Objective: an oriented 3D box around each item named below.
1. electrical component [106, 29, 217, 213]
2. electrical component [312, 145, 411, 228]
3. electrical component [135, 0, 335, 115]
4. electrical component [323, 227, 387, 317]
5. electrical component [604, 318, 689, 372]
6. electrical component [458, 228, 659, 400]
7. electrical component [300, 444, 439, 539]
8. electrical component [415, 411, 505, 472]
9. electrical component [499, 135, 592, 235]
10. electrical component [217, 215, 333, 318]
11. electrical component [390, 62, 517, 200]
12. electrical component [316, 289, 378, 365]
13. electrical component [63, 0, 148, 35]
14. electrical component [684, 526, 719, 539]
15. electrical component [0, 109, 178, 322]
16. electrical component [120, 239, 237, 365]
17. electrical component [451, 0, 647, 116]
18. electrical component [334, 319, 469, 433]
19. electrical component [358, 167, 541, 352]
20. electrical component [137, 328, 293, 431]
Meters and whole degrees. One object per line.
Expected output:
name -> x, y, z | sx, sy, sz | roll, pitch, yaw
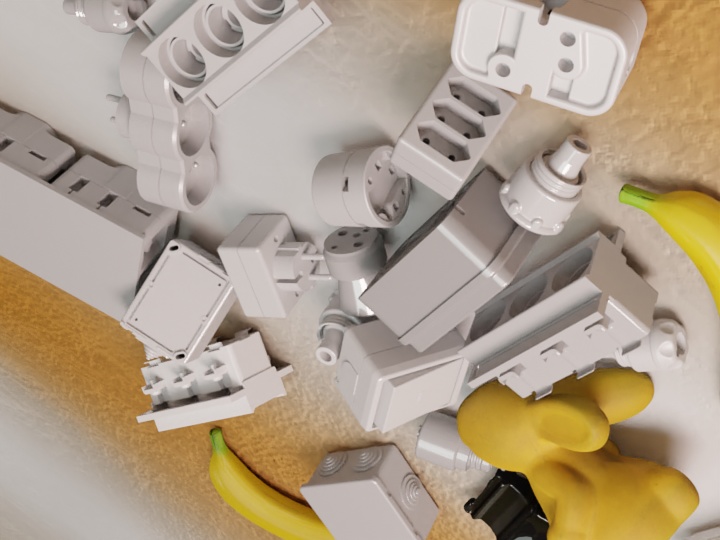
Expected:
electrical component -> -0.151, -0.110, 0.778 | 0.074, 0.052, 0.138 | 16, 132, 19
electrical component -> 0.000, -0.056, 0.733 | 0.047, 0.055, 0.055 | -1, 125, 36
electrical component -> -0.075, -0.162, 0.679 | 0.121, 0.063, 0.078 | -28, 108, 41
electrical component -> 0.000, 0.000, 0.785 | 0.045, 0.045, 0.055 | 3, 126, 29
electrical component -> 0.187, 0.052, 0.724 | 0.061, 0.035, 0.035 | -8, 121, 38
electrical component -> 0.132, 0.035, 0.713 | 0.063, 0.078, 0.121 | 39, 136, -13
electrical component -> 0.010, 0.202, 0.945 | 0.100, 0.048, 0.099 | -15, 117, 38
electrical component -> 0.080, 0.141, 0.858 | 0.078, 0.040, 0.040 | 18, 133, 17
electrical component -> 0.120, -0.056, 0.668 | 0.048, 0.048, 0.062 | 34, 129, 2
electrical component -> -0.056, -0.003, 0.814 | 0.077, 0.047, 0.065 | 1, 126, 30
electrical component -> 0.054, -0.081, 0.676 | 0.047, 0.065, 0.076 | 34, 165, 2
electrical component -> -0.013, 0.046, 0.819 | 0.048, 0.062, 0.048 | 16, 133, 19
electrical component -> -0.180, -0.182, 0.748 | 0.061, 0.035, 0.035 | 10, 130, 27
electrical component -> 0.303, 0.237, 0.781 | 0.108, 0.056, 0.109 | 48, 138, -7
electrical component -> -0.245, -0.049, 0.880 | 0.186, 0.060, 0.105 | 28, 135, 8
electrical component -> -0.142, 0.030, 0.860 | 0.062, 0.061, 0.096 | 33, 94, 4
electrical component -> 0.107, -0.132, 0.599 | 0.095, 0.059, 0.053 | 21, 134, 15
electrical component -> 0.038, 0.072, 0.790 | 0.061, 0.096, 0.061 | 55, 147, 37
electrical component -> 0.061, -0.005, 0.721 | 0.057, 0.078, 0.113 | 43, 135, -3
electrical component -> -0.130, 0.095, 0.927 | 0.121, 0.079, 0.063 | -16, 95, 39
